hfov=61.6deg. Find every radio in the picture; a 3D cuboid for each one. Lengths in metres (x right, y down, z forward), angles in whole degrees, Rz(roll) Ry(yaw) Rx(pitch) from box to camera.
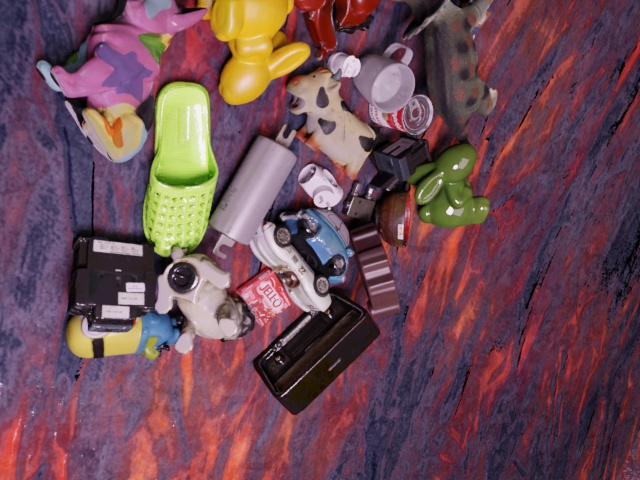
[{"bbox_3d":[-0.009,0.207,1.029,0.229,0.131,0.073,-41,126,-12],"label":"radio"}]

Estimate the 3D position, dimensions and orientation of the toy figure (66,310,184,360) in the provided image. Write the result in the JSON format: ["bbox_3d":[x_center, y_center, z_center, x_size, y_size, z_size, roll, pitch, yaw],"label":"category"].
[{"bbox_3d":[-0.301,0.146,0.847,0.180,0.082,0.089,10,103,-38],"label":"toy figure"}]

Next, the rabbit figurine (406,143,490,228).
[{"bbox_3d":[0.253,-0.119,1.075,0.159,0.121,0.170,-8,131,-7],"label":"rabbit figurine"}]

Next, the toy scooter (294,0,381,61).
[{"bbox_3d":[0.030,-0.358,0.845,0.184,0.075,0.135,-25,126,-34],"label":"toy scooter"}]

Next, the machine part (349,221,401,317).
[{"bbox_3d":[0.100,0.056,1.012,0.056,0.179,0.179,-16,121,1],"label":"machine part"}]

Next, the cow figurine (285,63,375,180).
[{"bbox_3d":[0.020,-0.205,0.905,0.194,0.086,0.127,34,95,-35],"label":"cow figurine"}]

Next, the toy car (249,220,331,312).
[{"bbox_3d":[-0.054,0.047,0.941,0.201,0.074,0.056,52,56,-19],"label":"toy car"}]

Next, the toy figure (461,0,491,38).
[{"bbox_3d":[0.293,-0.446,0.999,0.064,0.058,0.154,17,105,3],"label":"toy figure"}]

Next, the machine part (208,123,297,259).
[{"bbox_3d":[-0.110,-0.080,0.873,0.079,0.079,0.243,31,89,-38],"label":"machine part"}]

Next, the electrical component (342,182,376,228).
[{"bbox_3d":[0.073,-0.063,1.037,0.063,0.021,0.094,9,105,-35],"label":"electrical component"}]

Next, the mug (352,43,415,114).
[{"bbox_3d":[0.103,-0.282,0.905,0.081,0.107,0.109,13,114,-35],"label":"mug"}]

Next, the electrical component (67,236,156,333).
[{"bbox_3d":[-0.304,0.067,0.786,0.115,0.058,0.134,9,65,-32],"label":"electrical component"}]

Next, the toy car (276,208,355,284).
[{"bbox_3d":[-0.002,-0.003,0.975,0.103,0.109,0.161,-49,119,-34],"label":"toy car"}]

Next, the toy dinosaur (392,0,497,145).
[{"bbox_3d":[0.228,-0.301,0.941,0.192,0.131,0.404,-39,120,-38],"label":"toy dinosaur"}]

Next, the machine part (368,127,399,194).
[{"bbox_3d":[0.119,-0.154,1.020,0.084,0.039,0.138,-43,128,-4],"label":"machine part"}]

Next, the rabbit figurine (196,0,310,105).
[{"bbox_3d":[-0.104,-0.286,0.792,0.162,0.122,0.173,-17,132,-37],"label":"rabbit figurine"}]

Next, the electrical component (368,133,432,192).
[{"bbox_3d":[0.134,-0.140,0.966,0.119,0.075,0.047,-34,127,-17],"label":"electrical component"}]

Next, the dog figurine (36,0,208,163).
[{"bbox_3d":[-0.239,-0.232,0.714,0.219,0.109,0.191,-39,125,-16],"label":"dog figurine"}]

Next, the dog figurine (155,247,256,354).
[{"bbox_3d":[-0.182,0.093,0.888,0.121,0.190,0.172,-10,88,3],"label":"dog figurine"}]
